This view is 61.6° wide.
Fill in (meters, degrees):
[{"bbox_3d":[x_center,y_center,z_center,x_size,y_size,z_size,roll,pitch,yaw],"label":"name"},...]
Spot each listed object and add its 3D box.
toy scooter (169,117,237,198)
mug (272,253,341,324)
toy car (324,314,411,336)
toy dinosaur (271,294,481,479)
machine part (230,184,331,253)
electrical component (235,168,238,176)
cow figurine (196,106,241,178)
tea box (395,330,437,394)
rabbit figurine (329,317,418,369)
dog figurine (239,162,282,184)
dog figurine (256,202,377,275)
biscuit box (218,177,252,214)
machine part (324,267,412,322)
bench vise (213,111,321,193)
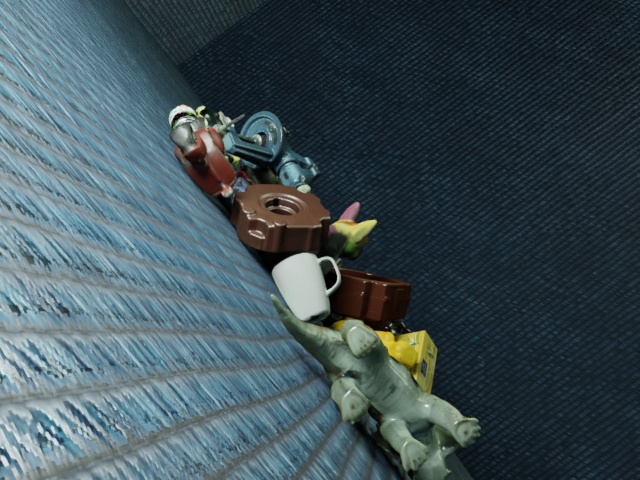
[{"bbox_3d":[-0.187,-0.133,0.895,0.135,0.075,0.184,53,4,-16],"label":"toy scooter"},{"bbox_3d":[-0.014,0.083,0.906,0.080,0.110,0.107,66,2,-68],"label":"mug"},{"bbox_3d":[0.107,0.200,1.235,0.202,0.053,0.089,14,-21,5],"label":"toy car"},{"bbox_3d":[0.077,0.202,0.746,0.404,0.131,0.192,49,-12,-6],"label":"toy dinosaur"},{"bbox_3d":[-0.069,-0.042,0.939,0.180,0.179,0.056,-126,-139,-51],"label":"machine part"},{"bbox_3d":[-0.193,-0.123,1.284,0.102,0.045,0.078,54,2,7],"label":"electrical component"},{"bbox_3d":[-0.213,-0.192,1.112,0.098,0.068,0.167,45,28,-68],"label":"cow figurine"},{"bbox_3d":[0.180,0.279,1.122,0.068,0.098,0.170,53,36,-27],"label":"tea box"},{"bbox_3d":[0.084,0.208,1.068,0.173,0.122,0.162,33,7,-24],"label":"rabbit figurine"},{"bbox_3d":[-0.089,-0.105,1.209,0.173,0.121,0.190,23,-24,39],"label":"dog figurine"},{"bbox_3d":[-0.002,-0.003,1.039,0.191,0.219,0.109,54,-3,-41],"label":"dog figurine"},{"bbox_3d":[-0.158,-0.085,1.099,0.063,0.059,0.203,54,0,-3],"label":"biscuit box"},{"bbox_3d":[0.079,0.115,1.159,0.202,0.087,0.201,13,3,32],"label":"machine part"},{"bbox_3d":[-0.113,-0.171,1.073,0.240,0.129,0.223,10,55,-53],"label":"bench vise"}]
